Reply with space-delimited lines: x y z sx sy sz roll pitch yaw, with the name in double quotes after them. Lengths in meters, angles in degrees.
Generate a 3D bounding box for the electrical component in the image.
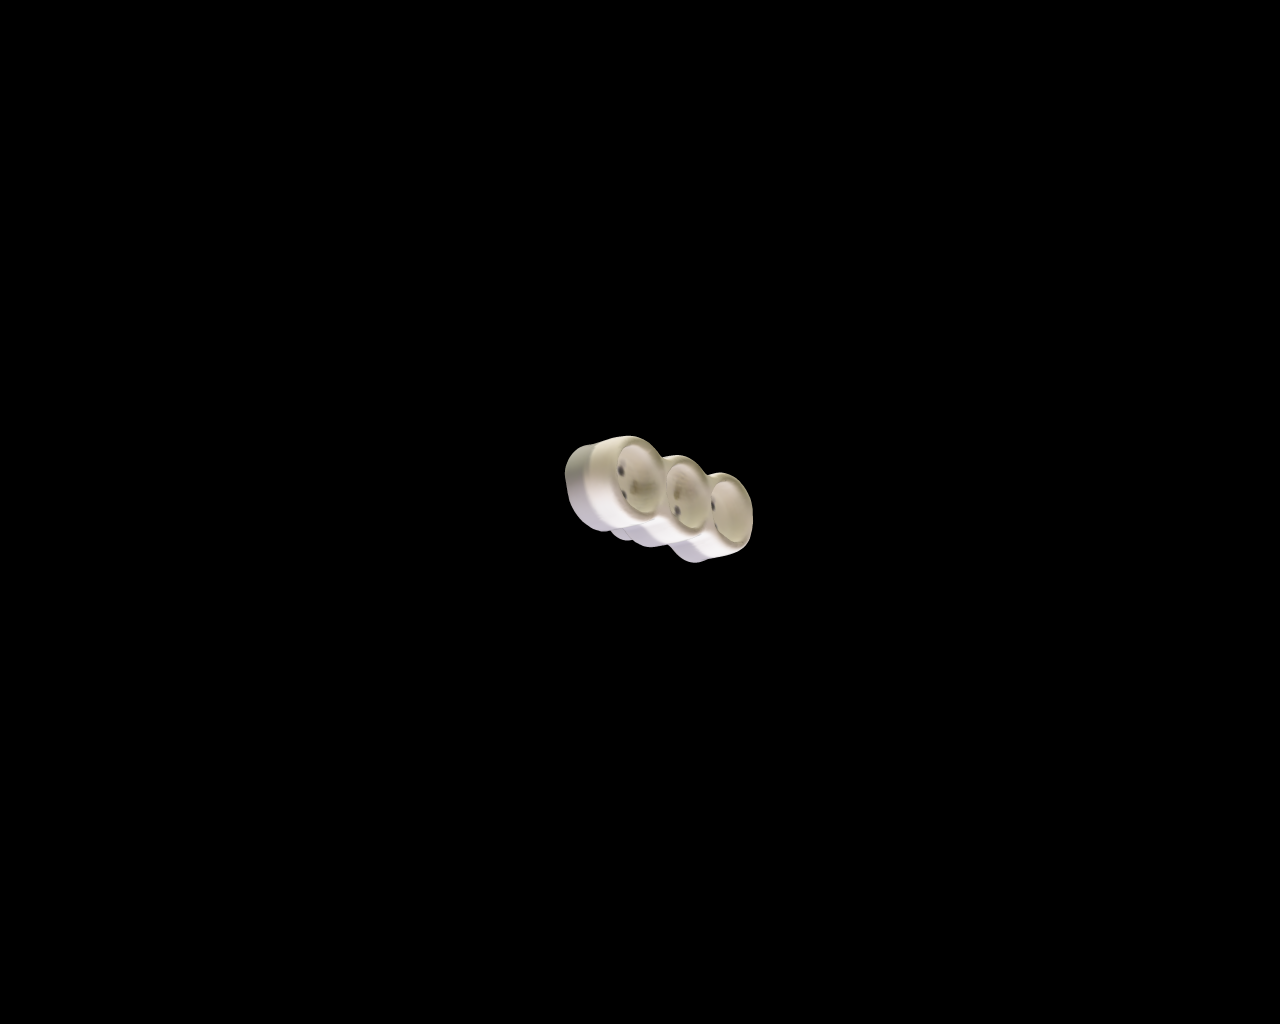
0.001 -0.003 0.650 0.073 0.052 0.138 -14 -22 38 "electrical component"
